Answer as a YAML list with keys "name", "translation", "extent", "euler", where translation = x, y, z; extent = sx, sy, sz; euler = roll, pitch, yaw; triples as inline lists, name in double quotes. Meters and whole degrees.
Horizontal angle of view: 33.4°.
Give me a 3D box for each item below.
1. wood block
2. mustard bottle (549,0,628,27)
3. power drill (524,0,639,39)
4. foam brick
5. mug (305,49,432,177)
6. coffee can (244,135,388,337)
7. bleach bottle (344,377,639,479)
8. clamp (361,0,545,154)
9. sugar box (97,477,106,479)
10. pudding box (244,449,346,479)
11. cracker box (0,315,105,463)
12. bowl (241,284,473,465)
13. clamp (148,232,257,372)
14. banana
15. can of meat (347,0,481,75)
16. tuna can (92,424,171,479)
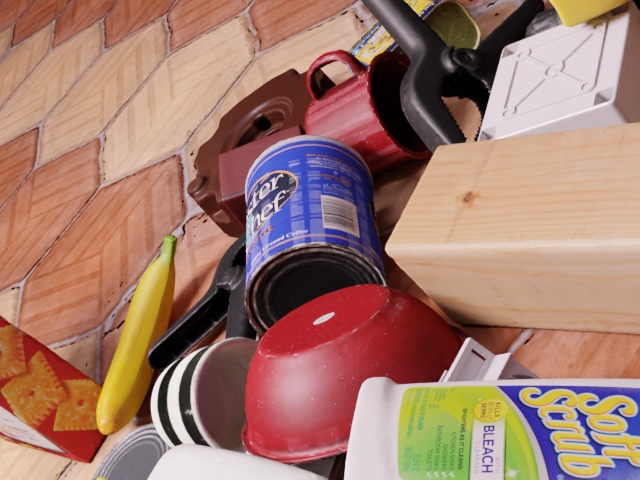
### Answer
- name: "wood block"
  translation: [0.153, -0.005, 0.631]
  extent: [0.207, 0.090, 0.090]
  euler: [-1, 53, 50]
- name: "mustard bottle"
  translation: [0.241, -0.216, 0.707]
  extent: [0.192, 0.058, 0.096]
  euler: [-23, 34, 28]
- name: "power drill"
  translation: [0.248, -0.223, 0.811]
  extent: [0.185, 0.057, 0.187]
  euler: [-15, 45, 35]
- name: "foam brick"
  translation: [-0.039, -0.050, 0.893]
  extent: [0.078, 0.053, 0.051]
  euler: [-19, 52, 11]
- name: "mug"
  translation: [0.034, -0.104, 0.872]
  extent: [0.082, 0.117, 0.093]
  euler: [-23, 30, 41]
- name: "coffee can"
  translation: [-0.005, 0.001, 0.801]
  extent: [0.103, 0.102, 0.140]
  euler: [-33, 32, 20]
- name: "bleach bottle"
  translation: [0.141, 0.101, 0.492]
  extent: [0.251, 0.068, 0.102]
  euler: [-8, 32, 16]
- name: "clamp"
  translation: [0.117, -0.134, 0.835]
  extent: [0.036, 0.164, 0.210]
  euler: [109, 157, -54]
- name: "sugar box"
  translation: [-0.152, 0.253, 0.685]
  extent: [0.048, 0.093, 0.176]
  euler: [6, 57, 55]
- name: "pudding box"
  translation: [-0.015, 0.161, 0.685]
  extent: [0.090, 0.039, 0.113]
  euler: [-12, 42, 42]
- name: "cracker box"
  translation: [-0.299, 0.103, 0.924]
  extent: [0.164, 0.213, 0.072]
  euler: [-2, 51, 50]
- name: "bowl"
  translation: [0.013, 0.074, 0.682]
  extent: [0.162, 0.055, 0.162]
  euler: [-23, 15, 6]
- name: "clamp"
  translation: [-0.076, 0.046, 0.896]
  extent: [0.120, 0.039, 0.171]
  euler: [-8, 40, 36]
- name: "banana"
  translation: [-0.159, 0.090, 0.925]
  extent: [0.037, 0.070, 0.197]
  euler: [7, 54, 5]
- name: "can of meat"
  translation: [0.080, -0.171, 0.952]
  extent: [0.102, 0.057, 0.084]
  euler: [-45, 28, -1]
- name: "tuna can"
  translation: [-0.134, 0.184, 0.805]
  extent: [0.086, 0.033, 0.086]
  euler: [-31, 33, 23]
